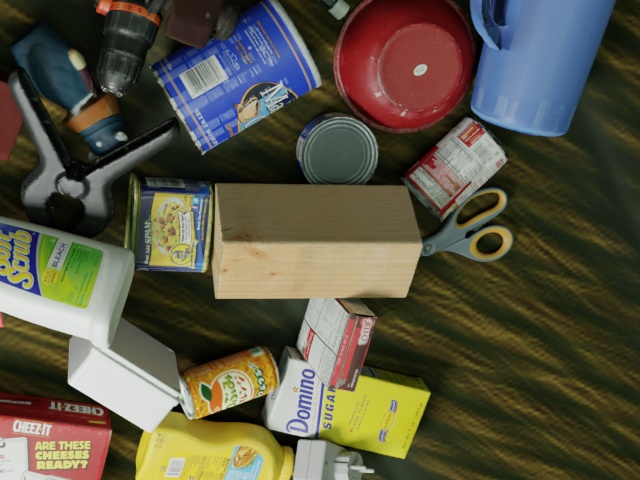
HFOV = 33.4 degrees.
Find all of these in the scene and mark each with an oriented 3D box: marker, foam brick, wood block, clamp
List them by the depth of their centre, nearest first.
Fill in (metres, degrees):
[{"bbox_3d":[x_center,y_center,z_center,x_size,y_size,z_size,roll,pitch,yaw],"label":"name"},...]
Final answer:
[{"bbox_3d":[-0.323,-0.125,1.037,0.051,0.053,0.078,11,108,-47],"label":"foam brick"},{"bbox_3d":[-0.250,-0.069,1.052,0.164,0.036,0.210,24,125,-14],"label":"clamp"},{"bbox_3d":[-0.020,-0.270,1.087,0.121,0.020,0.020,37,96,-21],"label":"marker"},{"bbox_3d":[-0.007,0.002,1.123,0.206,0.091,0.090,0,138,-12],"label":"wood block"}]

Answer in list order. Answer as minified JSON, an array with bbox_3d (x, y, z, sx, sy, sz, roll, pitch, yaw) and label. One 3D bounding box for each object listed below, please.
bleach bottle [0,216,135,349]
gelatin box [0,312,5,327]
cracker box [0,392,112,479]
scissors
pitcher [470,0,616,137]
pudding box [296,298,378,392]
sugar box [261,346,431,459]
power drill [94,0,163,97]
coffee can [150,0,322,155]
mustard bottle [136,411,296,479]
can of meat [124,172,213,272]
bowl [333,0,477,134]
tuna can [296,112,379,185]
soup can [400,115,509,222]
[{"bbox_3d":[-0.316,0.027,1.048,0.251,0.068,0.102,14,62,-2],"label":"bleach bottle"},{"bbox_3d":[-0.371,0.051,1.104,0.073,0.030,0.089,-10,107,-10],"label":"gelatin box"},{"bbox_3d":[-0.330,0.278,1.166,0.164,0.072,0.214,11,104,-17],"label":"cracker box"},{"bbox_3d":[0.138,0.018,1.221,0.202,0.016,0.096,-38,112,1],"label":"scissors"},{"bbox_3d":[0.228,-0.236,1.100,0.149,0.145,0.243,16,108,9],"label":"pitcher"},{"bbox_3d":[0.017,0.101,1.166,0.039,0.114,0.090,10,105,-25],"label":"pudding box"},{"bbox_3d":[0.030,0.189,1.235,0.176,0.048,0.093,14,104,-18],"label":"sugar box"},{"bbox_3d":[-0.235,-0.244,1.000,0.187,0.057,0.184,18,78,-19],"label":"power drill"},{"bbox_3d":[-0.083,-0.164,1.062,0.140,0.103,0.103,-31,112,-2],"label":"coffee can"},{"bbox_3d":[-0.107,0.246,1.211,0.191,0.058,0.096,11,124,-17],"label":"mustard bottle"},{"bbox_3d":[-0.159,-0.016,1.118,0.083,0.057,0.102,3,107,-16],"label":"can of meat"},{"bbox_3d":[0.098,-0.186,1.124,0.162,0.055,0.162,-4,109,-12],"label":"bowl"},{"bbox_3d":[0.018,-0.094,1.146,0.086,0.034,0.086,-4,108,-12],"label":"tuna can"},{"bbox_3d":[0.147,-0.078,1.163,0.102,0.068,0.068,-43,112,2],"label":"soup can"}]
